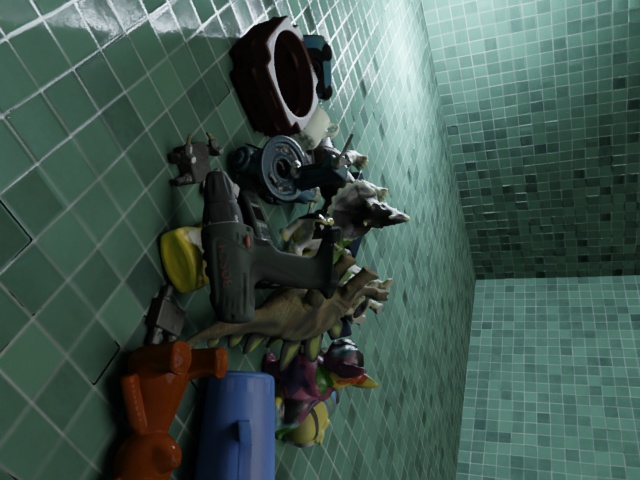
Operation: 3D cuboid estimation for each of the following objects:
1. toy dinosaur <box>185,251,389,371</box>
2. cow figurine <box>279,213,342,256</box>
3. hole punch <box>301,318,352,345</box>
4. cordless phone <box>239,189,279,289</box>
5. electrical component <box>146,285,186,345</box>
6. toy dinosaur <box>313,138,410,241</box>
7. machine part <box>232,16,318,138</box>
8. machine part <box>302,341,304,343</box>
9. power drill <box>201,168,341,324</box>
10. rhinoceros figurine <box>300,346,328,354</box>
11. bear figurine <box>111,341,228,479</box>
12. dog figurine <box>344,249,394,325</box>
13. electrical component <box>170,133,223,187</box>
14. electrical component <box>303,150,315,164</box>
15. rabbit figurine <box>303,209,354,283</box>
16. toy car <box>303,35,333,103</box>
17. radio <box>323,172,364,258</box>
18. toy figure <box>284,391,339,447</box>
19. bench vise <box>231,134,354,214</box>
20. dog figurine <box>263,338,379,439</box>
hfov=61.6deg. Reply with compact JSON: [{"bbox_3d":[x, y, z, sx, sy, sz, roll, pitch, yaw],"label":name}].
[{"bbox_3d":[-0.042,0.126,0.933,0.471,0.105,0.198,1,114,-42],"label":"toy dinosaur"},{"bbox_3d":[-0.003,-0.004,1.046,0.068,0.098,0.167,56,11,21],"label":"cow figurine"},{"bbox_3d":[0.012,0.178,1.228,0.142,0.092,0.115,6,77,-62],"label":"hole punch"},{"bbox_3d":[-0.102,-0.003,1.025,0.146,0.089,0.184,12,58,-65],"label":"cordless phone"},{"bbox_3d":[-0.224,0.115,0.789,0.063,0.021,0.094,49,42,-54],"label":"electrical component"},{"bbox_3d":[0.039,-0.141,1.214,0.192,0.131,0.405,11,37,-55],"label":"toy dinosaur"},{"bbox_3d":[-0.087,-0.325,1.082,0.201,0.087,0.200,-67,144,-43],"label":"machine part"},{"bbox_3d":[-0.058,0.151,1.136,0.084,0.039,0.138,-64,141,-56],"label":"machine part"},{"bbox_3d":[-0.073,0.009,0.807,0.207,0.086,0.232,5,78,-21],"label":"power drill"},{"bbox_3d":[0.013,0.273,1.186,0.190,0.112,0.073,36,56,-70],"label":"rhinoceros figurine"},{"bbox_3d":[-0.204,0.236,0.694,0.120,0.132,0.196,34,50,-55],"label":"bear figurine"},{"bbox_3d":[0.048,0.098,1.254,0.172,0.191,0.121,-3,121,-56],"label":"dog figurine"},{"bbox_3d":[-0.197,-0.129,0.856,0.102,0.045,0.078,-28,110,-64],"label":"electrical component"},{"bbox_3d":[-0.064,-0.160,1.120,0.119,0.075,0.047,-34,117,-67],"label":"electrical component"},{"bbox_3d":[0.009,0.007,1.218,0.159,0.121,0.170,54,48,-17],"label":"rabbit figurine"},{"bbox_3d":[-0.022,-0.396,1.221,0.103,0.109,0.161,-92,171,-48],"label":"toy car"},{"bbox_3d":[0.069,-0.064,1.407,0.230,0.073,0.130,-67,146,-42],"label":"radio"},{"bbox_3d":[-0.019,0.362,1.141,0.180,0.082,0.089,-37,109,-57],"label":"toy figure"},{"bbox_3d":[-0.036,-0.117,1.001,0.223,0.241,0.129,38,60,-40],"label":"bench vise"},{"bbox_3d":[-0.006,0.279,1.014,0.108,0.219,0.191,55,38,-44],"label":"dog figurine"}]
